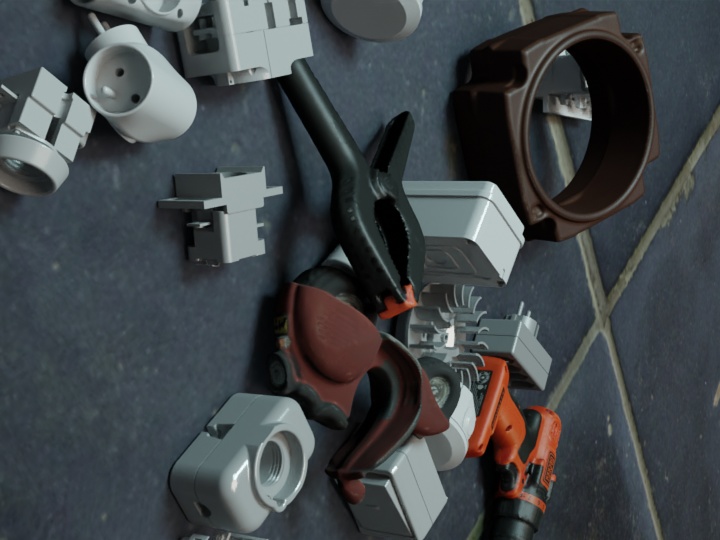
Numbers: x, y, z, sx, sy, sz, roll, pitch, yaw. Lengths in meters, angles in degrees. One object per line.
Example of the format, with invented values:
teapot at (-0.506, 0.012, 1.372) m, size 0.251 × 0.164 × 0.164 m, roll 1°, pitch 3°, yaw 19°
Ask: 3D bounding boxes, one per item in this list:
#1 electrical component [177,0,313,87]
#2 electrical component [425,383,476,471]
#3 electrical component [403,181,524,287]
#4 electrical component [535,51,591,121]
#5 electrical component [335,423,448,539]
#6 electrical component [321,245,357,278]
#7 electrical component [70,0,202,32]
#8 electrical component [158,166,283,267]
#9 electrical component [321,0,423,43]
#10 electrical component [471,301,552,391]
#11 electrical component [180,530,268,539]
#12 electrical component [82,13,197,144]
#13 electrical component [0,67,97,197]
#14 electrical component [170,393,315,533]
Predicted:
electrical component at (-0.079, -0.159, 0.744) m, size 0.089 × 0.050 × 0.055 m, roll -26°, pitch 111°, yaw -52°
electrical component at (0.058, 0.128, 0.917) m, size 0.051 × 0.080 × 0.080 m, roll -58°, pitch 134°, yaw -43°
electrical component at (0.073, -0.032, 0.907) m, size 0.078 × 0.113 × 0.057 m, roll 48°, pitch 56°, yaw -44°
electrical component at (0.243, -0.210, 1.191) m, size 0.121 × 0.063 × 0.078 m, roll -4°, pitch 93°, yaw -55°
electrical component at (0.025, 0.182, 0.885) m, size 0.061 × 0.062 × 0.096 m, roll -48°, pitch 128°, yaw -43°
electrical component at (0.000, 0.000, 0.855) m, size 0.047 × 0.055 × 0.055 m, roll -46°, pitch 126°, yaw -40°
electrical component at (-0.139, -0.194, 0.664) m, size 0.077 × 0.044 × 0.079 m, roll 2°, pitch 89°, yaw -55°
electrical component at (-0.093, -0.037, 0.733) m, size 0.081 × 0.042 × 0.063 m, roll -17°, pitch 106°, yaw -53°
electrical component at (0.012, -0.222, 0.850) m, size 0.080 × 0.080 × 0.051 m, roll 46°, pitch 49°, yaw -45°
electrical component at (0.158, 0.069, 1.086) m, size 0.083 × 0.047 × 0.075 m, roll 47°, pitch 54°, yaw -44°
electrical component at (-0.099, 0.213, 0.728) m, size 0.064 × 0.042 × 0.081 m, roll 46°, pitch 54°, yaw -40°
electrical component at (-0.142, -0.121, 0.654) m, size 0.079 × 0.044 × 0.077 m, roll 58°, pitch 7°, yaw 8°
electrical component at (-0.183, -0.075, 0.603) m, size 0.066 × 0.048 × 0.055 m, roll 42°, pitch 50°, yaw -47°
electrical component at (-0.076, 0.132, 0.742) m, size 0.095 × 0.059 × 0.053 m, roll -51°, pitch 129°, yaw -42°
